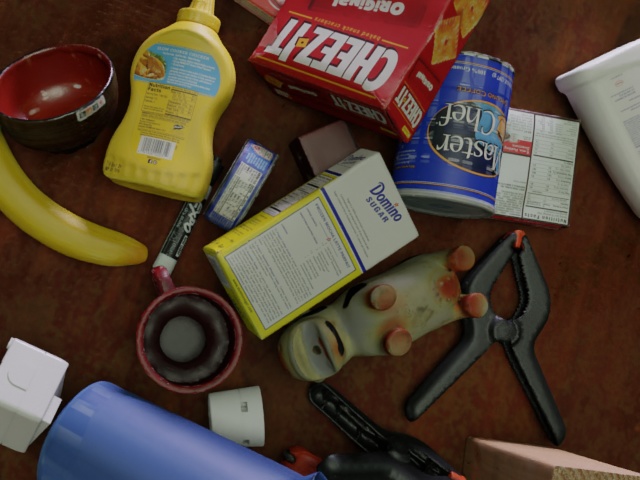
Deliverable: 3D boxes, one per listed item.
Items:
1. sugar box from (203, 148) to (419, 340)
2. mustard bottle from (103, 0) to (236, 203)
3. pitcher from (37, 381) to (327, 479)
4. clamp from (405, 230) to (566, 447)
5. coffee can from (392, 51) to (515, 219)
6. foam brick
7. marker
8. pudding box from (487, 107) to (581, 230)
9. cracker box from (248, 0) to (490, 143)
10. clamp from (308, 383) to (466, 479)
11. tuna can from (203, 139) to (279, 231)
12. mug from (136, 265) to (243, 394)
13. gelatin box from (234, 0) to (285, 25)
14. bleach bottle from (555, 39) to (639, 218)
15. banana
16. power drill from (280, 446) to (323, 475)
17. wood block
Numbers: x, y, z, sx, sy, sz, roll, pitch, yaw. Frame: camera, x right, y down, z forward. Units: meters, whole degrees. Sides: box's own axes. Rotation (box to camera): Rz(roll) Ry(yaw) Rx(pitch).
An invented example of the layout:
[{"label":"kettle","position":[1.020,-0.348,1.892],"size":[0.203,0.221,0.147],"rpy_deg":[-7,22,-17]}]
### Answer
[{"label":"sugar box","position":[-0.006,0.001,0.956],"size":[0.176,0.048,0.093],"rpy_deg":[-33,111,-16]},{"label":"mustard bottle","position":[-0.130,-0.137,0.985],"size":[0.096,0.058,0.191],"rpy_deg":[13,83,7]},{"label":"pitcher","position":[-0.116,0.228,0.904],"size":[0.243,0.145,0.149],"rpy_deg":[26,69,14]},{"label":"clamp","position":[0.185,0.097,1.048],"size":[0.164,0.036,0.210],"rpy_deg":[18,83,-11]},{"label":"coffee can","position":[0.125,-0.098,1.016],"size":[0.102,0.103,0.140],"rpy_deg":[11,84,-11]},{"label":"foam brick","position":[0.012,-0.068,1.015],"size":[0.051,0.053,0.078],"rpy_deg":[-24,90,-13]},{"label":"marker","position":[-0.122,-0.024,1.001],"size":[0.020,0.020,0.121],"rpy_deg":[27,81,-9]},{"label":"pudding box","position":[0.208,-0.071,1.065],"size":[0.090,0.039,0.113],"rpy_deg":[9,87,-12]},{"label":"cracker box","position":[0.057,-0.216,0.982],"size":[0.164,0.072,0.213],"rpy_deg":[24,78,33]},{"label":"clamp","position":[0.059,0.196,0.999],"size":[0.171,0.120,0.039],"rpy_deg":[26,120,-28]},{"label":"tuna can","position":[-0.073,-0.050,0.979],"size":[0.033,0.086,0.086],"rpy_deg":[31,80,-6]},{"label":"mug","position":[-0.126,0.078,0.960],"size":[0.093,0.082,0.117],"rpy_deg":[-25,92,-13]},{"label":"gelatin box","position":[-0.054,-0.257,1.026],"size":[0.089,0.030,0.073],"rpy_deg":[33,80,-8]},{"label":"bleach bottle","position":[0.336,-0.072,1.081],"size":[0.102,0.068,0.251],"rpy_deg":[-26,94,-12]},{"label":"banana","position":[-0.246,-0.034,0.966],"size":[0.198,0.037,0.069],"rpy_deg":[46,79,-6]},{"label":"power drill","position":[-0.011,0.300,0.982],"size":[0.184,0.057,0.187],"rpy_deg":[30,80,-8]},{"label":"wood block","position":[0.203,0.236,0.955],"size":[0.090,0.206,0.090],"rpy_deg":[8,84,-11]}]
